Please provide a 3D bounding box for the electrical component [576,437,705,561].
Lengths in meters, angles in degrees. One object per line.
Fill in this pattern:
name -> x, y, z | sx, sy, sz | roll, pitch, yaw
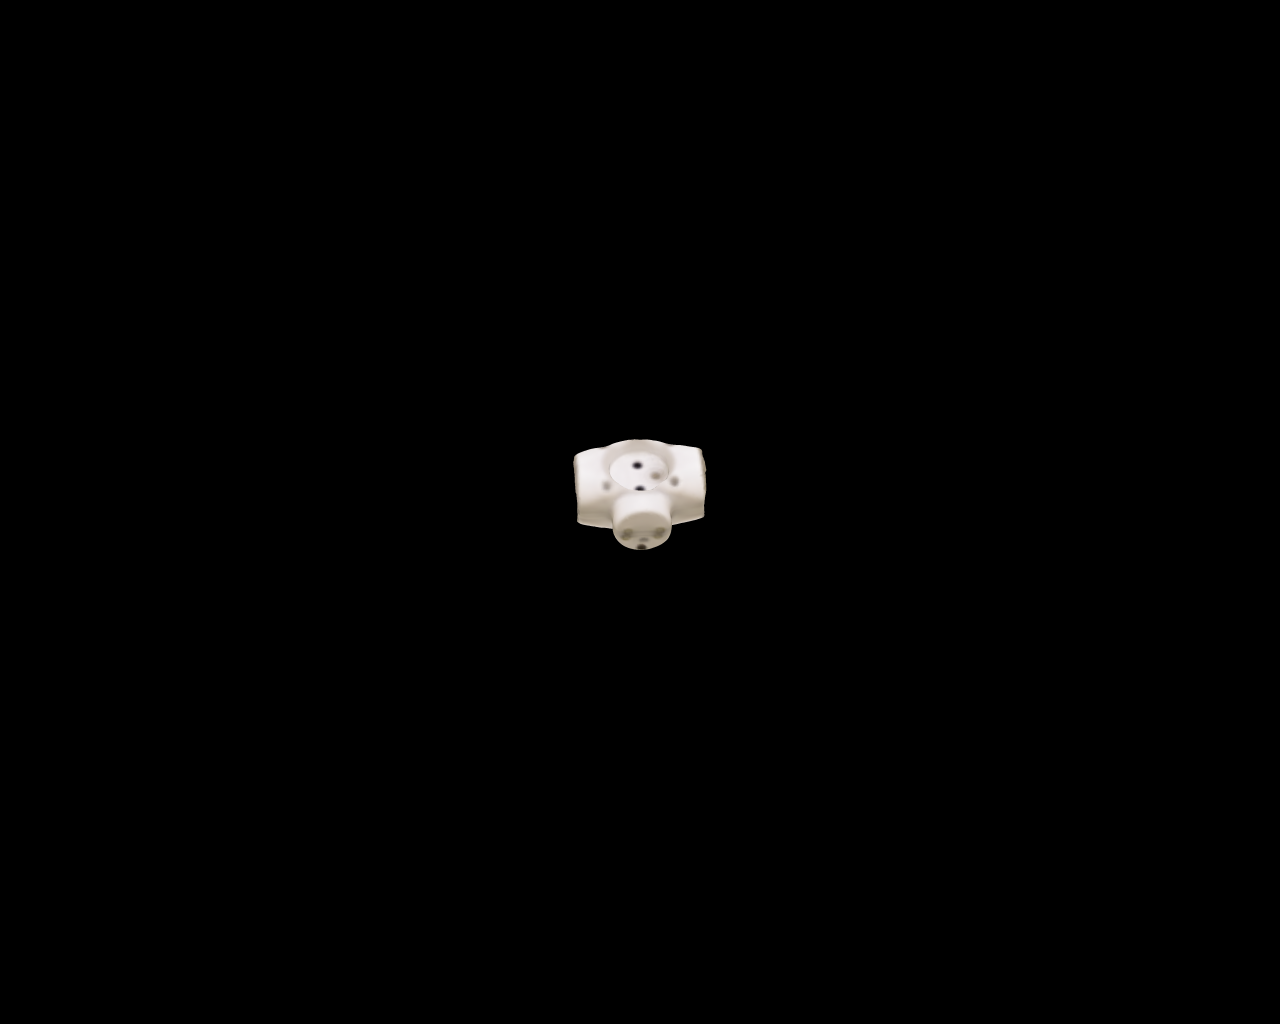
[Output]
electrical component -> 0.001, -0.003, 0.650 | 0.077, 0.079, 0.044 | -2, -40, -2
